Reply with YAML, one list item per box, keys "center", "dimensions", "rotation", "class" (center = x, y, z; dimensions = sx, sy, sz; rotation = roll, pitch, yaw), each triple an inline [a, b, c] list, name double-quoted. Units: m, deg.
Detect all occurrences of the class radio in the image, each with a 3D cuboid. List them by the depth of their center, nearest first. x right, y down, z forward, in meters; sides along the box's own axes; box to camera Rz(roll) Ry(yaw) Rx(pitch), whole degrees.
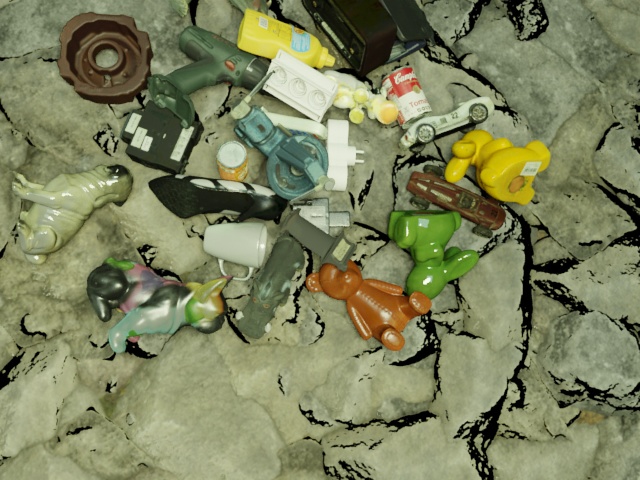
- center: [0.048, -0.432, 1.023]
  dimensions: [0.073, 0.131, 0.229]
  rotation: [-31, 76, -9]
  class: "radio"

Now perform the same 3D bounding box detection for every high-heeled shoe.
- center: [-0.186, -0.091, 1.004]
  dimensions: [0.249, 0.086, 0.145]
  rotation: [23, 35, 20]
  class: "high-heeled shoe"

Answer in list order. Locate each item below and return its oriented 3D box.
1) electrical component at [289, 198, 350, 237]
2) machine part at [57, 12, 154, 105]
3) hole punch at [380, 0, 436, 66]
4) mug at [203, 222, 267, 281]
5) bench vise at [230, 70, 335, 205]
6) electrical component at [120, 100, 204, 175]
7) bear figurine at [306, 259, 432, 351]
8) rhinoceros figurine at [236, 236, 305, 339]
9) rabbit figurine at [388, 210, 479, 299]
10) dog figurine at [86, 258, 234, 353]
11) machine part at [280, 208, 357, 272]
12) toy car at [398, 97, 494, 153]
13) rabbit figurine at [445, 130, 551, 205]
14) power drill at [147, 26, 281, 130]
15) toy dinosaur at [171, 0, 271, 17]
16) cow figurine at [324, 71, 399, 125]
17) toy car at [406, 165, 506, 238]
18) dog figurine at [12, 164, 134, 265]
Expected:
- center: [0.000, -0.040, 1.015]
  dimensions: [0.119, 0.048, 0.074]
  rotation: [3, 82, -3]
  class: "electrical component"
- center: [-0.403, -0.341, 1.019]
  dimensions: [0.179, 0.056, 0.179]
  rotation: [1, 82, -6]
  class: "machine part"
- center: [0.153, -0.424, 1.080]
  dimensions: [0.116, 0.092, 0.142]
  rotation: [-24, 81, -37]
  class: "hole punch"
- center: [-0.157, 0.016, 0.981]
  dimensions: [0.107, 0.081, 0.109]
  rotation: [9, 95, 5]
  class: "mug"
- center: [-0.052, -0.148, 0.921]
  dimensions: [0.129, 0.241, 0.223]
  rotation: [-37, 127, -9]
  class: "bench vise"
- center: [-0.300, -0.191, 1.004]
  dimensions: [0.134, 0.058, 0.115]
  rotation: [23, 78, -2]
  class: "electrical component"
- center: [0.080, 0.095, 0.964]
  dimensions: [0.196, 0.132, 0.120]
  rotation: [43, 76, -4]
  class: "bear figurine"
- center: [-0.084, 0.085, 0.956]
  dimensions: [0.073, 0.112, 0.190]
  rotation: [27, 71, -3]
  class: "rhinoceros figurine"
- center: [0.204, 0.030, 1.008]
  dimensions: [0.159, 0.121, 0.170]
  rotation: [-3, 100, -13]
  class: "rabbit figurine"
- center: [-0.263, 0.090, 0.926]
  dimensions: [0.219, 0.108, 0.191]
  rotation: [-25, 88, -1]
  class: "dog figurine"
- center: [-0.002, -0.003, 0.956]
  dimensions: [0.139, 0.039, 0.084]
  rotation: [32, 46, -2]
  class: "machine part"
- center: [0.245, -0.225, 1.054]
  dimensions: [0.202, 0.073, 0.056]
  rotation: [-21, 86, -8]
  class: "toy car"
- center: [0.316, -0.148, 1.021]
  dimensions: [0.162, 0.121, 0.173]
  rotation: [-9, 44, -15]
  class: "rabbit figurine"
- center: [-0.195, -0.294, 0.995]
  dimensions: [0.232, 0.086, 0.207]
  rotation: [38, 62, 6]
  class: "power drill"
- center: [-0.277, -0.556, 1.039]
  dimensions: [0.405, 0.131, 0.192]
  rotation: [31, 67, 4]
  class: "toy dinosaur"
- center: [0.073, -0.277, 1.046]
  dimensions: [0.167, 0.098, 0.068]
  rotation: [20, 124, -4]
  class: "cow figurine"
- center: [0.268, -0.077, 1.046]
  dimensions: [0.202, 0.053, 0.089]
  rotation: [26, 82, -2]
  class: "toy car"
- center: [-0.429, -0.048, 0.958]
  dimensions: [0.190, 0.121, 0.172]
  rotation: [-4, 116, -23]
  class: "dog figurine"
